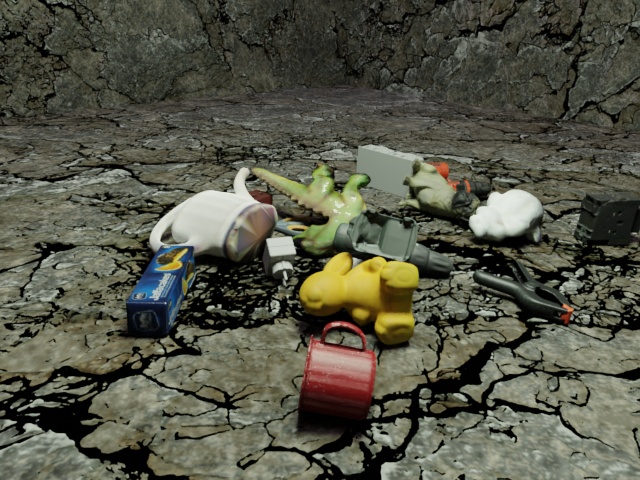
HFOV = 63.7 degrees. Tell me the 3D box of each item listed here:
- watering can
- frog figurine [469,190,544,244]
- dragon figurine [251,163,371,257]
[{"bbox_3d":[-0.184,-0.059,1.059,0.225,0.101,0.354,15,39,26],"label":"watering can"},{"bbox_3d":[0.404,-0.055,1.138,0.159,0.120,0.141,8,40,-17],"label":"frog figurine"},{"bbox_3d":[0.003,-0.055,1.101,0.411,0.119,0.248,13,33,11],"label":"dragon figurine"}]
